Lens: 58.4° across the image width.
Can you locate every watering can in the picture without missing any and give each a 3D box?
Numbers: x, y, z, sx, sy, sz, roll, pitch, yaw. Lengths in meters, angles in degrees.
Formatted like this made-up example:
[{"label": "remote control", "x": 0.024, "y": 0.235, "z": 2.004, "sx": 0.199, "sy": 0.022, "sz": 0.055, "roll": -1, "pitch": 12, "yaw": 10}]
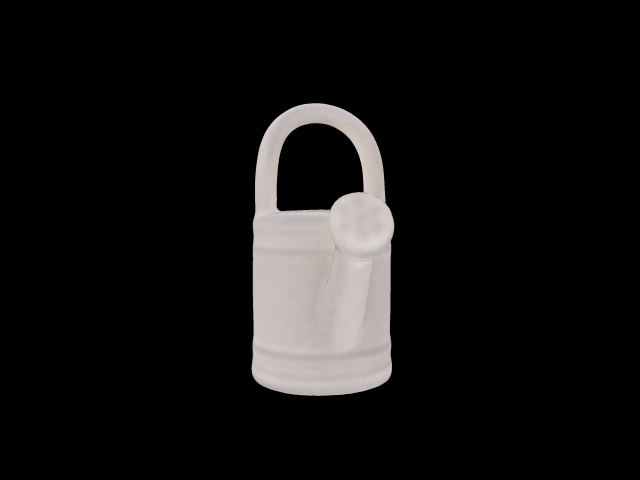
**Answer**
[{"label": "watering can", "x": 0.006, "y": 0.001, "z": 0.401, "sx": 0.101, "sy": 0.194, "sz": 0.172, "roll": -3, "pitch": 4, "yaw": -36}]
